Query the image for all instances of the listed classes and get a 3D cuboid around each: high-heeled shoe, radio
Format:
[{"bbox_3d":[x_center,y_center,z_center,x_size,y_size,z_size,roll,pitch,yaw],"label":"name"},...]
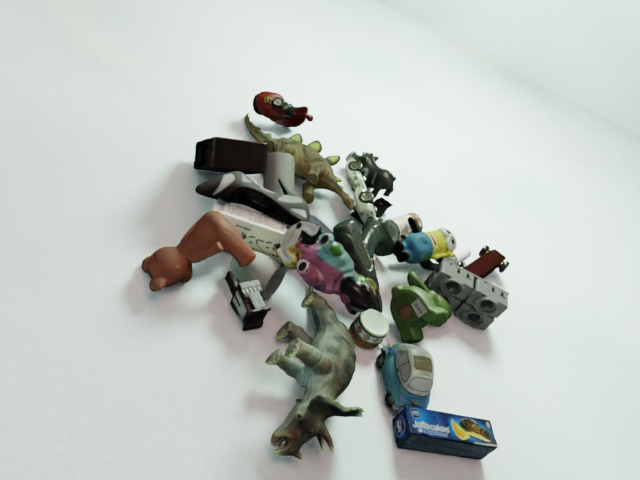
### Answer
[{"bbox_3d":[-0.142,-0.074,1.186,0.249,0.086,0.145,-10,63,-32],"label":"high-heeled shoe"},{"bbox_3d":[-0.217,-0.196,1.273,0.131,0.073,0.230,5,3,-23],"label":"radio"}]

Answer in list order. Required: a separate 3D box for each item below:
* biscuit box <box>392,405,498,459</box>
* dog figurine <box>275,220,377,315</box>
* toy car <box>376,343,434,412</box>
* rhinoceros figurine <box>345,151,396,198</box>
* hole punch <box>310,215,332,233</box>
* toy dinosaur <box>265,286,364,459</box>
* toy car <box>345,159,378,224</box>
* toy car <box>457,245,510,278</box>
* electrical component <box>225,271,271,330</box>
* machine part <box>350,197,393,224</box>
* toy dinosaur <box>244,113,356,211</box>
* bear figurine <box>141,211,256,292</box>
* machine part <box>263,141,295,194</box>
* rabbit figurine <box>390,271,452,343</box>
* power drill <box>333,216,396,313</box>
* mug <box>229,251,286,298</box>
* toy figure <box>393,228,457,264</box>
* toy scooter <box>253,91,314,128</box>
[{"bbox_3d":[0.246,0.381,1.061,0.203,0.062,0.059,15,41,-18],"label":"biscuit box"},{"bbox_3d":[0.027,0.069,1.145,0.219,0.108,0.192,43,-7,-36],"label":"dog figurine"},{"bbox_3d":[0.186,0.272,1.108,0.109,0.102,0.162,16,40,-14],"label":"toy car"},{"bbox_3d":[0.138,-0.193,1.544,0.073,0.112,0.191,-10,35,-32],"label":"rhinoceros figurine"},{"bbox_3d":[-0.003,-0.004,1.292,0.142,0.092,0.116,45,39,22],"label":"hole punch"},{"bbox_3d":[0.010,0.228,1.046,0.192,0.131,0.405,44,29,-9],"label":"toy dinosaur"},{"bbox_3d":[0.108,-0.134,1.444,0.056,0.073,0.202,-19,54,5],"label":"toy car"},{"bbox_3d":[0.449,0.079,1.496,0.202,0.053,0.089,-25,54,-40],"label":"toy car"},{"bbox_3d":[-0.150,0.116,1.092,0.048,0.074,0.119,-7,50,-34],"label":"electrical component"},{"bbox_3d":[0.146,-0.078,1.491,0.084,0.039,0.139,38,42,18],"label":"machine part"},{"bbox_3d":[-0.074,-0.224,1.466,0.472,0.105,0.198,39,33,18],"label":"toy dinosaur"},{"bbox_3d":[-0.249,0.037,1.082,0.120,0.196,0.131,41,-7,49],"label":"bear figurine"},{"bbox_3d":[-0.101,-0.123,1.307,0.079,0.079,0.243,7,76,-25],"label":"machine part"},{"bbox_3d":[0.238,0.160,1.269,0.170,0.121,0.159,8,35,-50],"label":"rabbit figurine"},{"bbox_3d":[0.118,0.045,1.294,0.207,0.086,0.232,-39,105,-51],"label":"power drill"},{"bbox_3d":[-0.132,0.060,1.156,0.107,0.080,0.109,29,28,14],"label":"mug"},{"bbox_3d":[0.261,0.015,1.347,0.180,0.089,0.082,-13,93,-29],"label":"toy figure"},{"bbox_3d":[-0.097,-0.370,1.548,0.135,0.075,0.183,14,-5,38],"label":"toy scooter"}]
